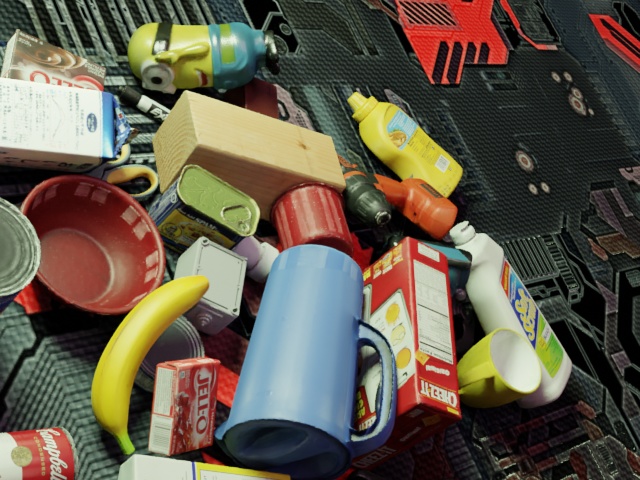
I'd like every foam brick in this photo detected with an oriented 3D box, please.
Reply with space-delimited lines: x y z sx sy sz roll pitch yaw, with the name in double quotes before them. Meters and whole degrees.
"foam brick" -0.087 -0.161 1.351 0.052 0.051 0.078 19 51 -32

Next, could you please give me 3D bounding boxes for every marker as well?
"marker" -0.189 -0.151 1.280 0.121 0.020 0.020 30 46 -21

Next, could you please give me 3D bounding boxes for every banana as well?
"banana" -0.174 0.107 1.046 0.069 0.037 0.197 42 61 -37

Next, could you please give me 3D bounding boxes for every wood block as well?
"wood block" -0.084 -0.091 1.268 0.205 0.090 0.091 14 44 -33

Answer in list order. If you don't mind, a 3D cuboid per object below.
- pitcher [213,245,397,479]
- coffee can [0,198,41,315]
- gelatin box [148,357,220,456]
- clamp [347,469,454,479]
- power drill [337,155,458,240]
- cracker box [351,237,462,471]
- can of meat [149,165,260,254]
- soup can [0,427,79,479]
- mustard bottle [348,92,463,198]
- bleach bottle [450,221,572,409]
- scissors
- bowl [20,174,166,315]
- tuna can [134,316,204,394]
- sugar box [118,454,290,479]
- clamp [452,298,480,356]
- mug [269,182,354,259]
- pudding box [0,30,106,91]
"pitcher" -0.008 0.127 1.136 0.149 0.145 0.242 26 49 -18
"coffee can" -0.322 0.035 0.941 0.102 0.141 0.103 22 49 -28
"gelatin box" -0.132 0.162 1.051 0.073 0.030 0.089 3 94 -61
"clamp" 0.125 0.313 1.205 0.209 0.036 0.164 -12 69 -47
"power drill" 0.086 -0.053 1.369 0.187 0.057 0.185 16 20 -37
"cracker box" 0.077 0.129 1.200 0.072 0.164 0.213 23 48 -28
"can of meat" -0.132 -0.024 1.189 0.102 0.084 0.057 31 45 -20
"soup can" -0.270 0.200 0.923 0.102 0.069 0.068 2 61 -39
"mustard bottle" 0.113 -0.135 1.500 0.191 0.058 0.096 44 41 -8
"bleach bottle" 0.240 0.091 1.399 0.251 0.068 0.102 58 37 -12
"scissors" -0.266 -0.073 1.161 0.201 0.016 0.096 -6 64 -43
"bowl" -0.241 0.014 1.090 0.161 0.055 0.162 22 49 -28
"tuna can" -0.164 0.115 1.100 0.086 0.034 0.086 22 49 -28
"sugar box" -0.109 0.267 1.032 0.176 0.048 0.093 14 53 -29
"clamp" 0.174 0.090 1.406 0.120 0.039 0.171 49 38 -1
"mug" -0.008 0.002 1.262 0.093 0.117 0.081 -5 47 -13
"pudding box" -0.298 -0.170 1.185 0.113 0.039 0.090 20 51 -29
